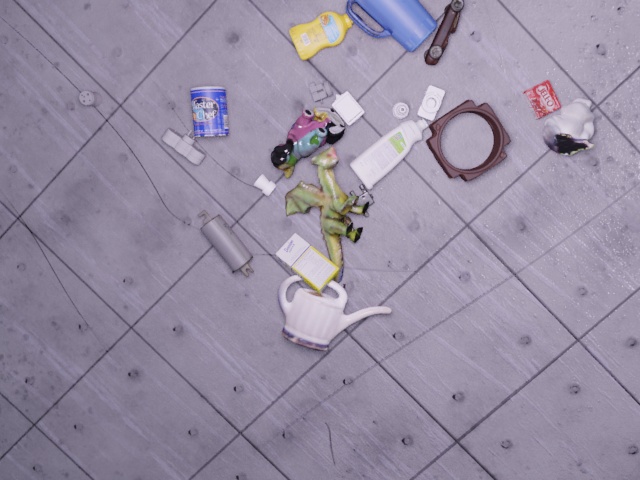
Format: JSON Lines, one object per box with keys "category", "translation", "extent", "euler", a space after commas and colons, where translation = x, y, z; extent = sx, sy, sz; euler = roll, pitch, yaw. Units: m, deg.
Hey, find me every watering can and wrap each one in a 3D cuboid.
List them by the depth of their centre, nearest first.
{"category": "watering can", "translation": [0.026, 0.237, 1.573], "extent": [0.348, 0.104, 0.223], "euler": [20, 97, 1]}

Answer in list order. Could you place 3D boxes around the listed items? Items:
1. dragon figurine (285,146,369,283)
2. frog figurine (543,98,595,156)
{"category": "dragon figurine", "translation": [0.005, -0.078, 1.546], "extent": [0.244, 0.124, 0.403], "euler": [24, 116, 18]}
{"category": "frog figurine", "translation": [0.710, -0.328, 1.469], "extent": [0.137, 0.120, 0.162], "euler": [10, 64, 10]}
